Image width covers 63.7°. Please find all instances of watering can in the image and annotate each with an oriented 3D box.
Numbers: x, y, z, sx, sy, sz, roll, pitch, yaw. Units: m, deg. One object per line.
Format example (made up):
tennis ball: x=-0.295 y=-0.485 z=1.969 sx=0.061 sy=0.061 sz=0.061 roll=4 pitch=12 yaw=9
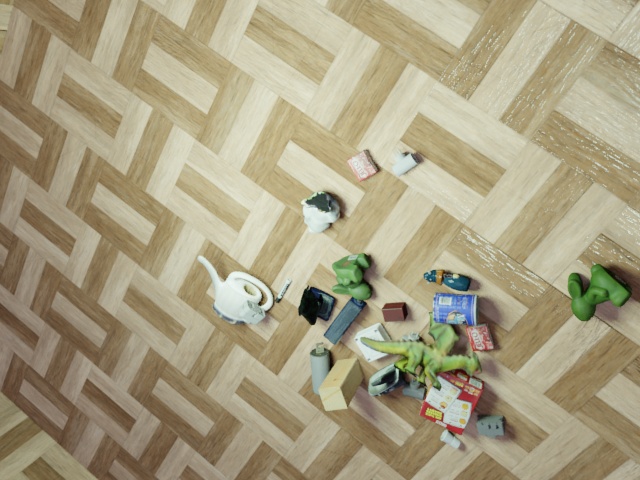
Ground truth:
watering can: x=-0.358 y=0.206 z=2.041 sx=0.346 sy=0.221 sz=0.106 roll=28 pitch=24 yaw=-9

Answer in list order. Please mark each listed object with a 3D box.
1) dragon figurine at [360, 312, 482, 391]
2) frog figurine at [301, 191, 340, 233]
dragon figurine: x=0.367 y=0.366 z=1.794 sx=0.413 sy=0.245 sz=0.120 roll=31 pitch=-12 yaw=17
frog figurine: x=0.006 y=-0.093 z=1.843 sx=0.137 sy=0.125 sz=0.156 roll=6 pitch=-35 yaw=12
